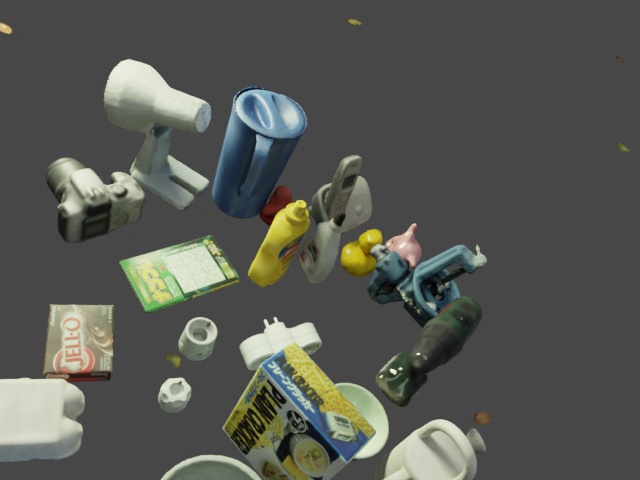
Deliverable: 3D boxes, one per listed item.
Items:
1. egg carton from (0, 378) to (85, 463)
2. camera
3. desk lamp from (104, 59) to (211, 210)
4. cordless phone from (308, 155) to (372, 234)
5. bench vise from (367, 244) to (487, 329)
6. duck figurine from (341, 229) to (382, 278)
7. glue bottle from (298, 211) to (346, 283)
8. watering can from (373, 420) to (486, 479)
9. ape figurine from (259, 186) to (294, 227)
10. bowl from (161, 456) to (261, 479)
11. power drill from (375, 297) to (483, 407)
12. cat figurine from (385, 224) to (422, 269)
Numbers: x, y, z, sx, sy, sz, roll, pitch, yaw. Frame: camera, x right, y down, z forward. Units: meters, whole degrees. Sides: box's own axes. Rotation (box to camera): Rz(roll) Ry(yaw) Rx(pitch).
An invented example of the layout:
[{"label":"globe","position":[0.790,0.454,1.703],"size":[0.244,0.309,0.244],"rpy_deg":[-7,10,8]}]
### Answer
[{"label":"egg carton","position":[-0.382,0.232,0.732],"size":[0.151,0.069,0.107],"rpy_deg":[5,50,-23]},{"label":"camera","position":[-0.393,-0.086,0.980],"size":[0.143,0.100,0.136],"rpy_deg":[-25,66,-39]},{"label":"desk lamp","position":[-0.288,-0.197,1.049],"size":[0.203,0.213,0.118],"rpy_deg":[31,45,1]},{"label":"cordless phone","position":[0.065,-0.103,1.165],"size":[0.148,0.185,0.094],"rpy_deg":[-26,67,-40]},{"label":"bench vise","position":[0.192,0.071,1.055],"size":[0.207,0.219,0.121],"rpy_deg":[24,45,-6]},{"label":"duck figurine","position":[0.091,0.019,1.144],"size":[0.077,0.086,0.105],"rpy_deg":[35,45,5]},{"label":"glue bottle","position":[0.010,0.004,1.054],"size":[0.037,0.173,0.078],"rpy_deg":[-11,58,-33]},{"label":"watering can","position":[0.167,0.325,0.841],"size":[0.101,0.194,0.173],"rpy_deg":[43,46,13]},{"label":"ape figurine","position":[-0.080,-0.071,1.131],"size":[0.078,0.092,0.076],"rpy_deg":[-24,65,-39]},{"label":"bowl","position":[-0.144,0.369,0.730],"size":[0.168,0.074,0.167],"rpy_deg":[14,47,-15]},{"label":"power drill","position":[0.178,0.190,0.953],"size":[0.075,0.208,0.230],"rpy_deg":[43,46,13]},{"label":"cat figurine","position":[0.173,0.018,1.163],"size":[0.067,0.117,0.128],"rpy_deg":[28,45,-1]}]
